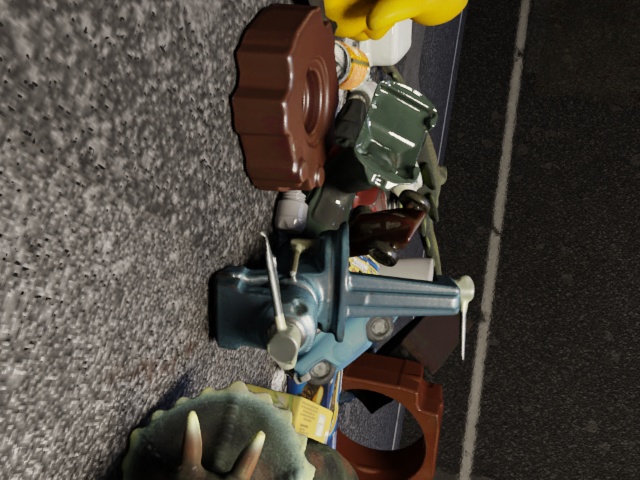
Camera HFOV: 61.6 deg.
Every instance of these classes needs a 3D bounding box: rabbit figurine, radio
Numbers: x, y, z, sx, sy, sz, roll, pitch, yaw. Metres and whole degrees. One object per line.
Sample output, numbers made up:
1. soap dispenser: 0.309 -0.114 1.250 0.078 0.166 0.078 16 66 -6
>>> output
1. rabbit figurine: 0.085 -0.293 0.622 0.162 0.173 0.121 -52 150 -68
2. radio: 0.144 0.199 0.910 0.131 0.073 0.229 -38 167 -42

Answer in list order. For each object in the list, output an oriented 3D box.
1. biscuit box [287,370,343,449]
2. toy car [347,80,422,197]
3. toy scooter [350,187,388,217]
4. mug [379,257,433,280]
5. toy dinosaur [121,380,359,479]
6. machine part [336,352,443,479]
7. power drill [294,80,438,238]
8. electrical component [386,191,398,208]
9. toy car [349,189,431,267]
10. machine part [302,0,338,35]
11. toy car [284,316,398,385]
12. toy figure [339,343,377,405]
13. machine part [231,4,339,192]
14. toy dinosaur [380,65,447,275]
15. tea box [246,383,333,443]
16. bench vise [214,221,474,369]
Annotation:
1. biscuit box: -0.010 0.258 0.748 0.059 0.063 0.202 -39 134 -65
2. toy car: 0.100 -0.160 0.831 0.073 0.056 0.201 -31 98 -62
3. toy scooter: 0.067 -0.039 0.849 0.135 0.075 0.183 -52 141 -64
4. mug: 0.127 0.063 0.871 0.109 0.107 0.080 -5 101 -75
5. toy dinosaur: -0.025 0.232 0.450 0.404 0.131 0.192 35 71 -55
6. machine part: 0.078 0.274 0.810 0.087 0.201 0.201 -51 145 -63
7. power drill: 0.044 -0.104 0.622 0.207 0.086 0.232 -17 -131 63
8. electrical component: 0.113 -0.037 1.044 0.134 0.058 0.115 24 76 -74
9. toy car: 0.062 -0.011 0.658 0.089 0.053 0.202 -53 -169 -15
10. machine part: -0.012 -0.260 0.546 0.138 0.039 0.084 71 26 -55
11. toy car: 0.010 0.097 0.665 0.103 0.162 0.109 58 -14 -10
12. toy figure: 0.068 0.244 1.029 0.064 0.058 0.154 48 49 -36
13. machine part: -0.025 -0.136 0.524 0.179 0.056 0.179 6 90 -74
14. toy dinosaur: 0.182 -0.117 1.022 0.198 0.105 0.470 -58 130 -65
15. tea box: -0.042 0.228 0.614 0.169 0.068 0.098 61 40 -62
16. bench vise: 0.029 0.049 0.505 0.223 0.241 0.128 -82 175 -84
